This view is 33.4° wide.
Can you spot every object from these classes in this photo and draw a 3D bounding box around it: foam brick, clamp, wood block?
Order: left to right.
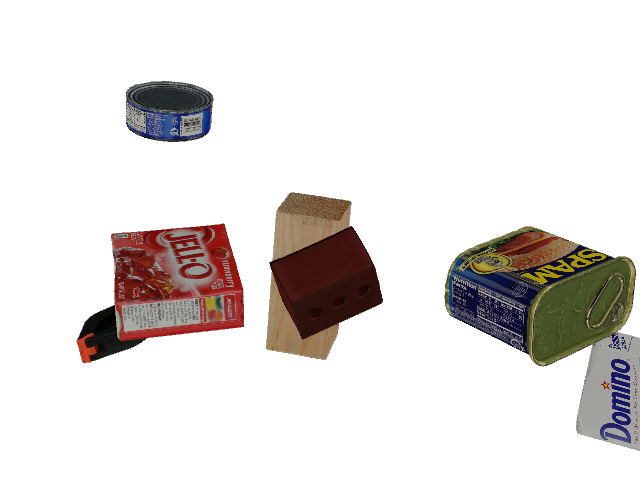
[{"bbox_3d":[-0.192,0.081,1.170,0.120,0.039,0.171,-6,25,31],"label":"clamp"},{"bbox_3d":[-0.017,0.048,1.486,0.090,0.206,0.090,9,22,9],"label":"wood block"},{"bbox_3d":[0.006,0.035,0.889,0.078,0.053,0.051,-25,48,-8],"label":"foam brick"}]

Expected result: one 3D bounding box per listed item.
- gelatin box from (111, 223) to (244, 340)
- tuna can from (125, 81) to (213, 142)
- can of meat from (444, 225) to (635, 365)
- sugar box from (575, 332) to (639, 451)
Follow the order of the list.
[{"bbox_3d":[-0.087,0.022,0.642,0.073,0.030,0.089,-5,28,-9],"label":"gelatin box"},{"bbox_3d":[-0.149,-0.128,1.054,0.086,0.034,0.086,5,26,-3],"label":"tuna can"},{"bbox_3d":[0.147,0.033,0.725,0.101,0.057,0.084,-18,28,-33],"label":"can of meat"},{"bbox_3d":[0.316,0.144,0.919,0.176,0.093,0.048,12,23,16],"label":"sugar box"}]
